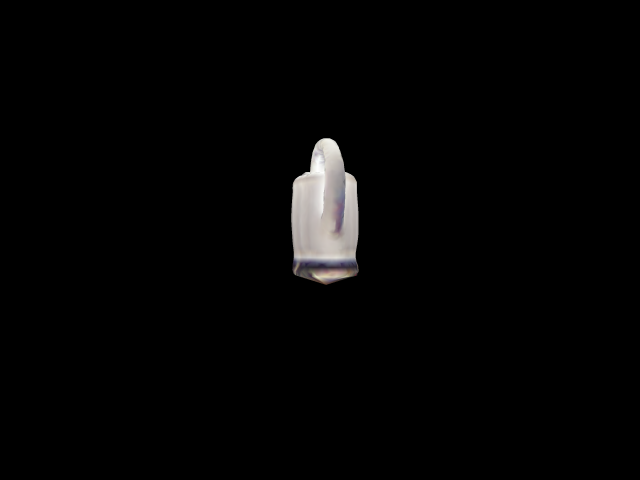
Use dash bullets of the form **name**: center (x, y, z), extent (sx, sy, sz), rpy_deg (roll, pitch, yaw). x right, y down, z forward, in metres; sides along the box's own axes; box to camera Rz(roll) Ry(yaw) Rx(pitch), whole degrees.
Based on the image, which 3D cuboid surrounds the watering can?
- **watering can**: center (0.003, -0.043, 0.850), extent (0.104, 0.225, 0.347), rpy_deg (0, -2, -7)
